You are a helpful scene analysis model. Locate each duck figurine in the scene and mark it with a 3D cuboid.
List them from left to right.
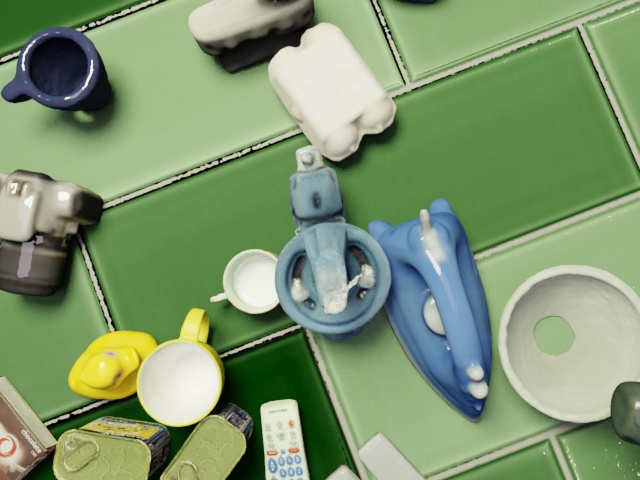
[{"bbox_3d":[-0.240,0.146,0.647,0.104,0.086,0.077,-23,85,0],"label":"duck figurine"}]

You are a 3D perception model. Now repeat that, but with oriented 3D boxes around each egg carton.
[{"bbox_3d":[0.012,-0.173,0.670,0.107,0.069,0.150,-36,86,-1],"label":"egg carton"}]

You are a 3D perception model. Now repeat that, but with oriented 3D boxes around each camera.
[{"bbox_3d":[-0.343,-0.009,0.653,0.143,0.101,0.137,9,86,2],"label":"camera"}]

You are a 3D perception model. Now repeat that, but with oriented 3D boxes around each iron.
[{"bbox_3d":[0.139,0.084,0.613,0.118,0.141,0.258,-19,86,0],"label":"iron"}]

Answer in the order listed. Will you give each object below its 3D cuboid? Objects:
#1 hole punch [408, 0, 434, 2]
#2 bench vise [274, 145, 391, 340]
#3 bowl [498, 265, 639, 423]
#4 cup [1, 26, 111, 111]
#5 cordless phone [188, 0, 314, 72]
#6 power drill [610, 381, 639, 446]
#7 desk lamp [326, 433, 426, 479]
[{"bbox_3d":[0.100,-0.344,0.669,0.108,0.091,0.101,7,86,2],"label":"hole punch"},{"bbox_3d":[-0.005,0.008,0.583,0.121,0.220,0.207,-29,85,0],"label":"bench vise"},{"bbox_3d":[0.274,0.112,0.640,0.167,0.075,0.167,0,86,2],"label":"bowl"},{"bbox_3d":[-0.296,-0.180,0.667,0.118,0.095,0.092,-27,85,0],"label":"cup"},{"bbox_3d":[-0.081,-0.270,0.622,0.147,0.185,0.094,-24,85,0],"label":"cordless phone"},{"bbox_3d":[0.390,0.168,0.566,0.229,0.208,0.076,3,86,2],"label":"power drill"},{"bbox_3d":[0.096,0.323,0.561,0.118,0.213,0.203,-44,86,-1],"label":"desk lamp"}]
